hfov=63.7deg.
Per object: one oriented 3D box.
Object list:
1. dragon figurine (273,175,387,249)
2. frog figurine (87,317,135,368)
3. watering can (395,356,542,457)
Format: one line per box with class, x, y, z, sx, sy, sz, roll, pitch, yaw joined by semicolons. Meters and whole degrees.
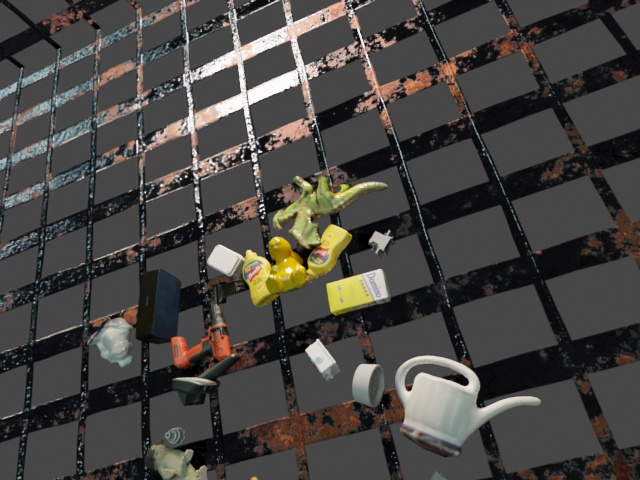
dragon figurine;0.005;-0.082;1.624;0.121;0.410;0.246;33;69;-48
frog figurine;-0.682;0.347;1.743;0.159;0.122;0.139;39;75;-4
watering can;0.338;0.420;1.263;0.102;0.349;0.227;46;62;-58
